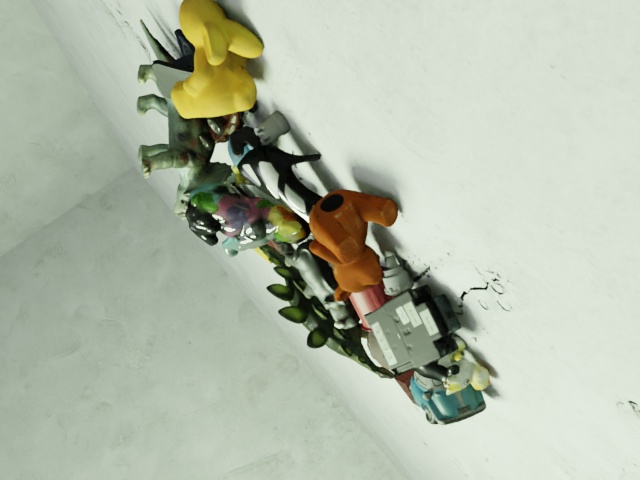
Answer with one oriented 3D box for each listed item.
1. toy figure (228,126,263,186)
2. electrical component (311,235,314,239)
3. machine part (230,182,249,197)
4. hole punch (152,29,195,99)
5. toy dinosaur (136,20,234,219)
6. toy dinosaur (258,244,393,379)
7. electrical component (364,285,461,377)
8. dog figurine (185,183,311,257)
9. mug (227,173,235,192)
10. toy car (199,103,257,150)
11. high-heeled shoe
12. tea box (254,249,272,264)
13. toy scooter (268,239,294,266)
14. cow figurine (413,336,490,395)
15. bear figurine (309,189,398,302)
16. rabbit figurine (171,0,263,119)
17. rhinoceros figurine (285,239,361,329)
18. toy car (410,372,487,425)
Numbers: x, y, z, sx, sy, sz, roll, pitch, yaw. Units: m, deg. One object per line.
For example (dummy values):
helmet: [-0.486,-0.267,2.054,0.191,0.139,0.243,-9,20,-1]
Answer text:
toy figure: [-0.124,-0.158,0.986,0.180,0.082,0.089,78,-166,-77]
electrical component: [-0.001,-0.002,1.076,0.102,0.045,0.078,43,161,27]
machine part: [-0.159,-0.064,1.164,0.084,0.039,0.138,39,160,20]
hole punch: [-0.229,-0.307,0.983,0.116,0.092,0.142,20,158,3]
toy dinosaur: [-0.275,-0.238,1.105,0.131,0.192,0.404,-163,73,-64]
toy dinosaur: [-0.014,0.133,1.168,0.472,0.105,0.198,43,-169,27]
electrical component: [0.149,0.138,0.835,0.134,0.058,0.115,-35,74,39]
dog figurine: [-0.121,-0.047,1.003,0.219,0.108,0.191,-11,144,39]
mug: [-0.194,-0.111,1.257,0.081,0.107,0.109,46,168,21]
toy car: [-0.169,-0.213,0.990,0.053,0.089,0.202,57,163,-10]
high-heeled shoe: [-0.042,-0.045,0.908,0.086,0.145,0.248,-69,-34,-60]
tea box: [-0.163,-0.029,1.429,0.098,0.068,0.169,33,156,49]
toy scooter: [-0.087,0.036,1.353,0.135,0.075,0.183,30,157,54]
cow figurine: [0.194,0.200,0.891,0.168,0.098,0.068,39,155,37]
bear figurine: [0.058,0.022,0.817,0.132,0.120,0.195,31,152,47]
rabbit figurine: [-0.162,-0.274,0.798,0.163,0.122,0.173,20,127,57]
rhinoceros figurine: [0.013,0.081,1.005,0.190,0.073,0.112,58,160,-17]
toy car: [0.219,0.253,0.962,0.162,0.109,0.102,-145,42,-76]
